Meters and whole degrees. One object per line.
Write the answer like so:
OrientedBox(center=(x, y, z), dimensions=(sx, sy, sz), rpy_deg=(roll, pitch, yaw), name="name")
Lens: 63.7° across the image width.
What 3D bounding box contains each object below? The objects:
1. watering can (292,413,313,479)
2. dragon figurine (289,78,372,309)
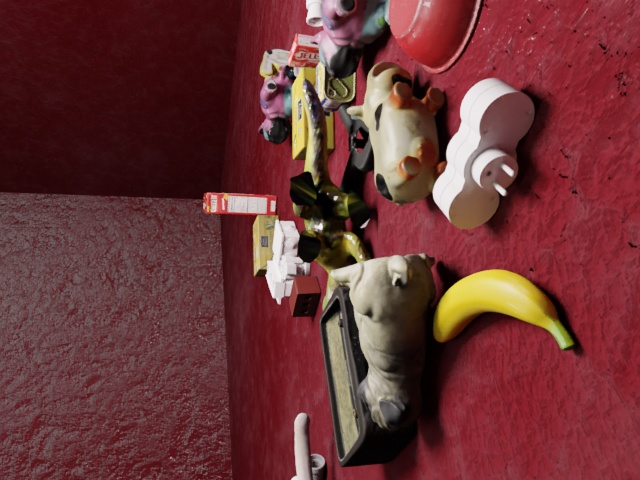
OrientedBox(center=(-0.022, 0.511, 0.918), dimensions=(0.227, 0.104, 0.342), rpy_deg=(-129, 39, -65), name="watering can")
OrientedBox(center=(0.003, -0.045, 0.885), dimensions=(0.242, 0.122, 0.412), rpy_deg=(146, 117, -81), name="dragon figurine")
